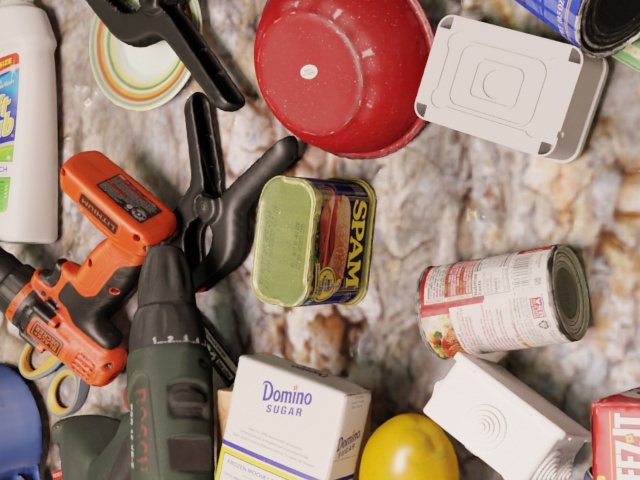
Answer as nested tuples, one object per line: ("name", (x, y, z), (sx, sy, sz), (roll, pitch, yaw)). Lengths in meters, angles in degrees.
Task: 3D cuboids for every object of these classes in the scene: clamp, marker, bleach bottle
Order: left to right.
("bleach bottle", (-0.299, -0.122, 1.026), (0.103, 0.068, 0.251), (-1, 87, 32))
("clamp", (-0.128, -0.195, 0.898), (0.210, 0.036, 0.164), (10, 100, 37))
("marker", (-0.096, 0.089, 0.915), (0.121, 0.020, 0.020), (49, 115, 23))
("clamp", (-0.078, -0.030, 0.891), (0.120, 0.039, 0.171), (20, 107, 40))

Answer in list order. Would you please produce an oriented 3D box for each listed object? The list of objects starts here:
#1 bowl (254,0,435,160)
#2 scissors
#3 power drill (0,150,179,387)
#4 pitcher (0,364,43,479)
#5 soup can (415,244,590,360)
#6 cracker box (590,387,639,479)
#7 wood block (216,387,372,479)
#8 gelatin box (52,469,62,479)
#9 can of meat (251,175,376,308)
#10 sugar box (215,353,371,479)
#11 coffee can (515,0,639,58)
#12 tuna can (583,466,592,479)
("bowl", (0.006, -0.129, 0.794), (0.162, 0.055, 0.162), (15, 119, 29))
("scissors", (-0.209, 0.099, 0.993), (0.202, 0.016, 0.096), (-27, 77, 31))
("power drill", (-0.218, 0.015, 0.929), (0.184, 0.057, 0.188), (38, 123, 6))
("pitcher", (-0.380, 0.203, 0.971), (0.149, 0.242, 0.145), (-8, 89, 39))
("soup can", (0.126, 0.043, 0.738), (0.102, 0.068, 0.068), (-12, 83, 33))
("cracker box", (0.277, 0.113, 0.580), (0.214, 0.163, 0.072), (-3, 86, 33))
("wood block", (-0.020, 0.217, 0.823), (0.091, 0.090, 0.206), (1, 90, 33))
("gelatin box", (-0.200, 0.235, 0.978), (0.089, 0.030, 0.073), (-25, 76, 31))
("can of meat", (-0.005, 0.001, 0.816), (0.058, 0.083, 0.102), (8, 94, 33))
("sugar box", (-0.028, 0.176, 0.748), (0.093, 0.048, 0.176), (17, 95, 31))
("coffee can", (0.153, -0.197, 0.684), (0.140, 0.102, 0.103), (46, 114, 31))
("tuna can", (0.207, 0.171, 0.674), (0.086, 0.086, 0.034), (14, 96, 33))
